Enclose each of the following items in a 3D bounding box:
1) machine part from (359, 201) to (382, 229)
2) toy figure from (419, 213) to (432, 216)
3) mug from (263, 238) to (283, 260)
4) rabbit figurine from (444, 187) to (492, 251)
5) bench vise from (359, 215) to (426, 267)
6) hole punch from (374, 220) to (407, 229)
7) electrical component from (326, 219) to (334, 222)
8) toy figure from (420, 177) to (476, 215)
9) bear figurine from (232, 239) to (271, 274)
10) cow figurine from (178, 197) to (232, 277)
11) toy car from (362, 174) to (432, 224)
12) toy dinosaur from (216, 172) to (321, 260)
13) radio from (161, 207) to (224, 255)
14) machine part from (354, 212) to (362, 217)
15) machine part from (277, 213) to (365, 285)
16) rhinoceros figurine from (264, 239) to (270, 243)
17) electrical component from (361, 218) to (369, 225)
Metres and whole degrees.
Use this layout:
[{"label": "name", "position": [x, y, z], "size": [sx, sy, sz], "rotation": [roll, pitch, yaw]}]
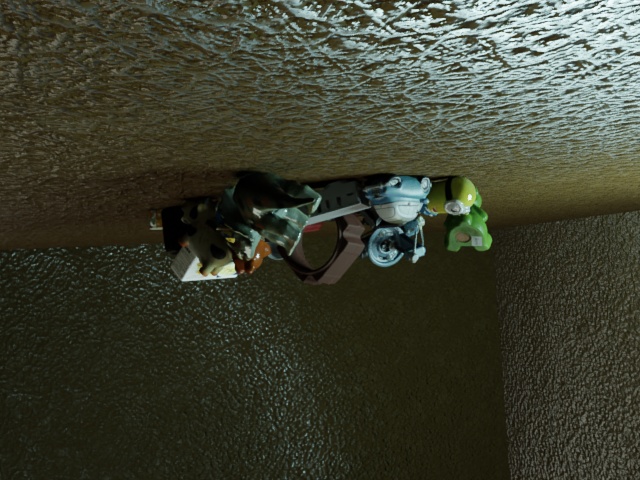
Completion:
[{"label": "machine part", "position": [0.136, -0.083, 1.324], "size": [0.039, 0.084, 0.139], "rotation": [-25, 170, -27]}, {"label": "toy figure", "position": [0.255, -0.096, 1.500], "size": [0.154, 0.064, 0.058], "rotation": [-2, 164, -12]}, {"label": "mug", "position": [-0.109, 0.007, 1.562], "size": [0.109, 0.080, 0.107], "rotation": [31, -162, -8]}, {"label": "rabbit figurine", "position": [0.381, -0.075, 1.422], "size": [0.121, 0.170, 0.158], "rotation": [-7, 135, 26]}, {"label": "bench vise", "position": [0.218, 0.006, 1.459], "size": [0.224, 0.128, 0.241], "rotation": [-13, -160, -18]}, {"label": "hole punch", "position": [0.188, -0.096, 1.380], "size": [0.116, 0.092, 0.142], "rotation": [-39, -162, -36]}, {"label": "electrical component", "position": [0.016, -0.083, 1.652], "size": [0.075, 0.047, 0.119], "rotation": [-5, 177, 34]}, {"label": "toy figure", "position": [0.275, -0.101, 1.254], "size": [0.082, 0.089, 0.180], "rotation": [-8, -170, -39]}, {"label": "bear figurine", "position": [-0.146, -0.017, 1.278], "size": [0.132, 0.195, 0.120], "rotation": [-4, 174, -26]}, {"label": "cow figurine", "position": [-0.279, -0.020, 1.320], "size": [0.127, 0.195, 0.085], "rotation": [-39, 164, 9]}, {"label": "toy car", "position": [0.171, -0.087, 1.173], "size": [0.161, 0.103, 0.109], "rotation": [-3, 177, -45]}, {"label": "toy dinosaur", "position": [-0.111, -0.068, 1.047], "size": [0.192, 0.131, 0.404], "rotation": [25, 160, -3]}, {"label": "radio", "position": [-0.346, -0.024, 1.556], "size": [0.073, 0.131, 0.229], "rotation": [-7, 176, 34]}, {"label": "machine part", "position": [0.062, -0.090, 1.484], "size": [0.179, 0.056, 0.179], "rotation": [-3, 178, 0]}, {"label": "machine part", "position": [-0.003, -0.004, 1.350], "size": [0.201, 0.202, 0.087], "rotation": [-52, 150, 19]}, {"label": "rhinoceros figurine", "position": [-0.155, -0.054, 1.459], "size": [0.190, 0.111, 0.073], "rotation": [-16, -152, -8]}, {"label": "electrical component", "position": [0.150, -0.054, 1.468], "size": [0.094, 0.021, 0.063], "rotation": [-17, -170, -22]}]
